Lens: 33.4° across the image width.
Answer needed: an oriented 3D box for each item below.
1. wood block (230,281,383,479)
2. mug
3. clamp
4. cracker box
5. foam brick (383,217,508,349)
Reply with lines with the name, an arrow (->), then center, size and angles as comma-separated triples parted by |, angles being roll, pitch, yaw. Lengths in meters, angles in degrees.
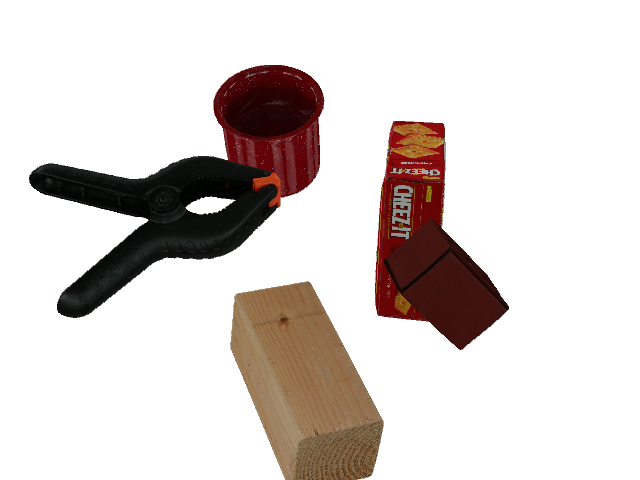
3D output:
wood block -> -0.019, 0.148, 1.110 | 0.090, 0.090, 0.206 | -9, 43, -19
mug -> -0.041, -0.100, 0.929 | 0.093, 0.117, 0.081 | 4, -39, 6
clamp -> -0.115, -0.024, 0.731 | 0.171, 0.120, 0.039 | -20, -24, -19
cracker box -> 0.104, -0.029, 1.213 | 0.072, 0.164, 0.213 | 4, 23, 6
foam brick -> 0.095, 0.034, 0.808 | 0.078, 0.051, 0.053 | 43, 11, -28
